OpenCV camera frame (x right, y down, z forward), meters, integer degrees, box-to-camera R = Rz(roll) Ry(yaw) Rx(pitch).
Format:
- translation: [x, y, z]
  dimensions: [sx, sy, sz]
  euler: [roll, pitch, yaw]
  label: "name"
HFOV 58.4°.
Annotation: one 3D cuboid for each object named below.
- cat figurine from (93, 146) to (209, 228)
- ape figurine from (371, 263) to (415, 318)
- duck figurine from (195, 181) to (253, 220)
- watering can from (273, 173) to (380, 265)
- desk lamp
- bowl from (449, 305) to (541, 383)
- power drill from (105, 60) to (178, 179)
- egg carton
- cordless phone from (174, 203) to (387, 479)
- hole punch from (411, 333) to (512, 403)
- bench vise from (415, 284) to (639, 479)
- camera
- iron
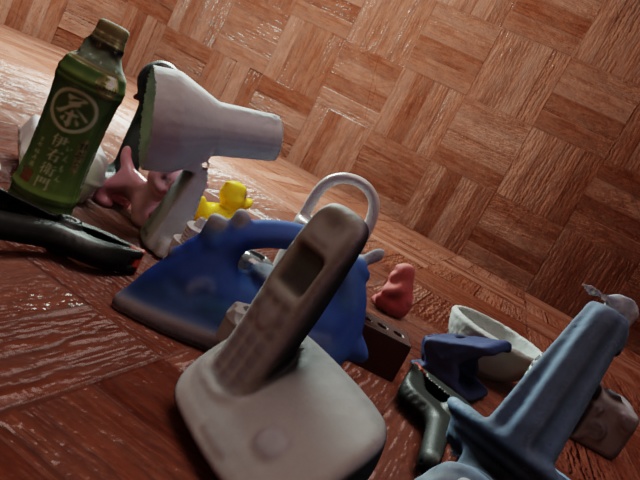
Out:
- translation: [-0.223, -0.079, 0.775]
  dimensions: [0.127, 0.118, 0.067]
  euler: [29, 10, 7]
  label: "cat figurine"
- translation: [0.132, 0.081, 0.981]
  dimensions: [0.076, 0.092, 0.078]
  euler: [34, 12, 32]
  label: "ape figurine"
- translation: [-0.156, -0.058, 0.941]
  dimensions: [0.105, 0.086, 0.077]
  euler: [18, 13, -43]
  label: "duck figurine"
- translation: [0.005, 0.002, 0.750]
  dimensions: [0.101, 0.194, 0.172]
  euler: [24, 11, -21]
  label: "watering can"
- translation: [-0.149, -0.082, 0.711]
  dimensions: [0.204, 0.213, 0.117]
  euler: [22, 11, -28]
  label: "desk lamp"
- translation: [0.270, 0.176, 0.914]
  dimensions: [0.167, 0.075, 0.167]
  euler: [27, 10, -5]
  label: "bowl"
- translation: [-0.268, -0.174, 0.873]
  dimensions: [0.076, 0.208, 0.229]
  euler: [24, 10, -20]
  label: "power drill"
- translation: [-0.339, -0.107, 0.749]
  dimensions: [0.108, 0.069, 0.150]
  euler: [20, 12, -36]
  label: "egg carton"
- translation: [-0.007, 0.074, 0.376]
  dimensions: [0.094, 0.185, 0.147]
  euler: [17, 14, -45]
  label: "cordless phone"
- translation: [0.192, 0.154, 0.774]
  dimensions: [0.100, 0.091, 0.109]
  euler: [33, 11, 30]
  label: "hole punch"
- translation: [0.134, 0.133, 0.352]
  dimensions: [0.121, 0.219, 0.208]
  euler: [30, 10, 16]
  label: "bench vise"
- translation: [0.389, 0.233, 0.867]
  dimensions: [0.143, 0.101, 0.137]
  euler: [29, 10, 7]
  label: "camera"
- translation: [-0.052, 0.038, 0.565]
  dimensions: [0.259, 0.141, 0.118]
  euler: [21, 12, -33]
  label: "iron"
